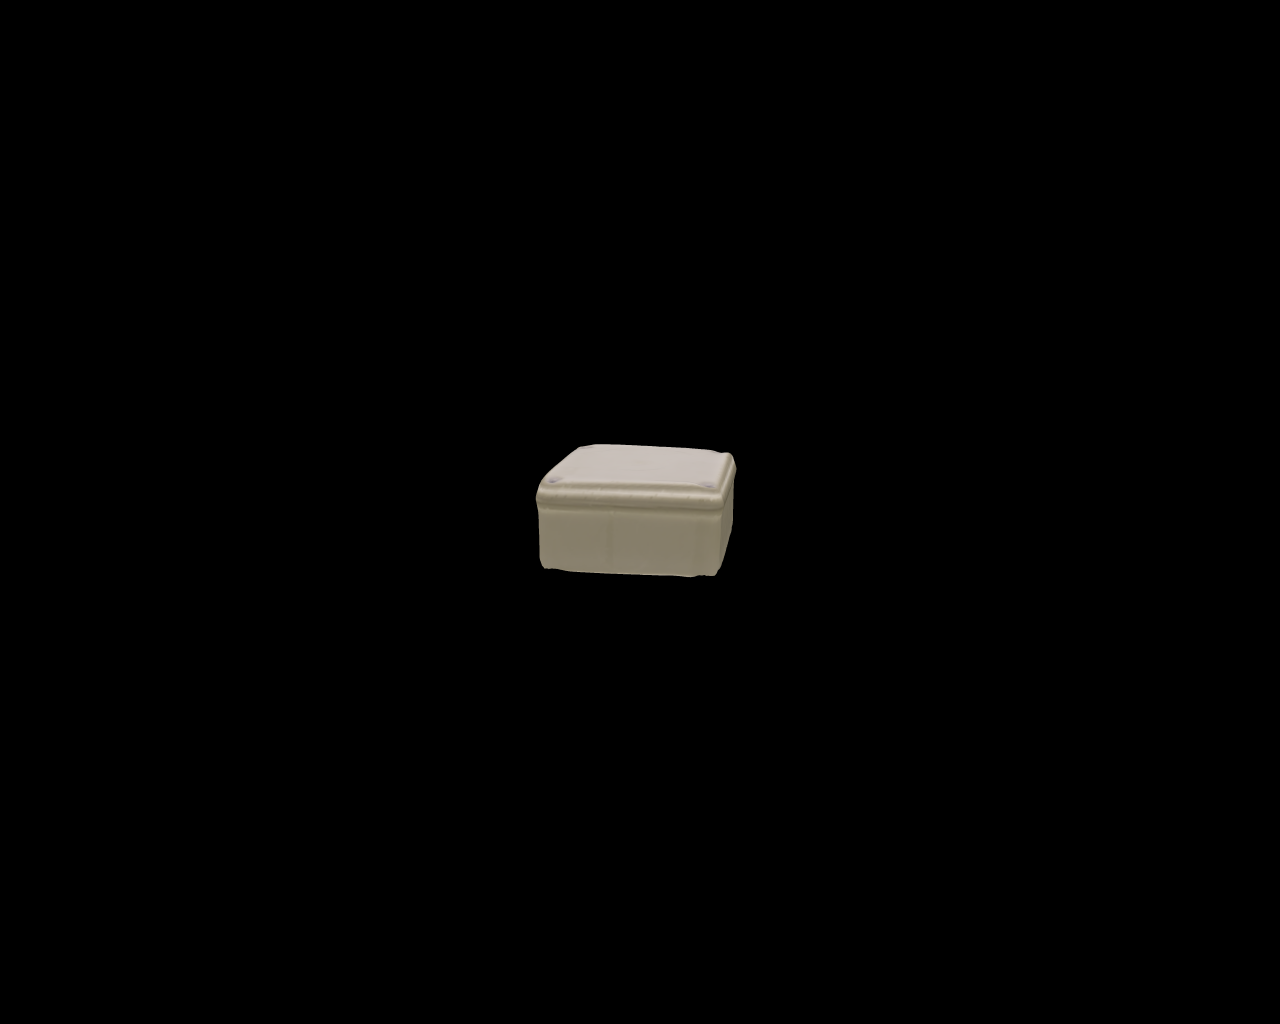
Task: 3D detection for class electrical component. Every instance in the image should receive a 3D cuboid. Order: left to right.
[{"bbox_3d":[0.001,-0.003,0.650,0.109,0.056,0.109,3,16,9],"label":"electrical component"}]
